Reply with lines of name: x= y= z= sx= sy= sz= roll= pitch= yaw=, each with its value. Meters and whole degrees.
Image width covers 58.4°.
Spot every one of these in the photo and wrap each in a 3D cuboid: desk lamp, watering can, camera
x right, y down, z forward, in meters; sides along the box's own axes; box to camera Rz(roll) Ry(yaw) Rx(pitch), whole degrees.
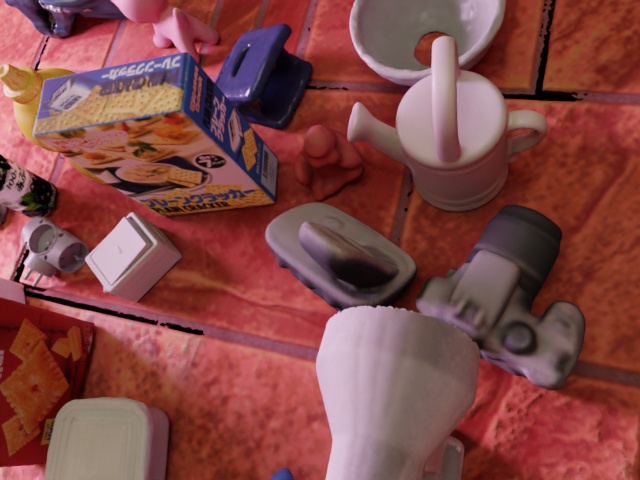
desk lamp: x=0.058 y=0.169 z=0.443 sx=0.117 sy=0.214 sz=0.203 roll=4 pitch=73 yaw=20
watering can: x=0.113 y=-0.103 z=0.529 sx=0.172 sy=0.194 sz=0.101 roll=-21 pitch=67 yaw=11
camera: x=0.174 y=0.043 z=0.511 sx=0.142 sy=0.101 sz=0.137 roll=28 pitch=82 yaw=24

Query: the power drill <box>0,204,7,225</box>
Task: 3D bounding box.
power drill: x=-0.498 y=-0.087 z=0.716 sx=0.075 sy=0.209 sz=0.229 roll=-7 pitch=70 yaw=16

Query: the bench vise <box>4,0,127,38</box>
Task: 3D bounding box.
bench vise: x=-0.378 y=-0.361 z=0.765 sx=0.207 sy=0.220 sz=0.121 roll=-18 pitch=67 yaw=12

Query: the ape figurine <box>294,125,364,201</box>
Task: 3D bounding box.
ape figurine: x=0.006 y=-0.092 z=0.617 sx=0.077 sy=0.092 sz=0.076 roll=9 pitch=75 yaw=21

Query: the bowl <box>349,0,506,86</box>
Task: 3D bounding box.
bowl: x=0.121 y=-0.234 z=0.638 sx=0.167 sy=0.075 sz=0.167 roll=-6 pitch=70 yaw=16

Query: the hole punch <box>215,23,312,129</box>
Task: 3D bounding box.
hole punch: x=-0.079 y=-0.198 z=0.682 sx=0.100 sy=0.091 sz=0.109 roll=19 pitch=79 yaw=23

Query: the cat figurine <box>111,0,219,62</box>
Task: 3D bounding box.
cat figurine: x=-0.211 y=-0.301 z=0.746 sx=0.127 sy=0.118 sz=0.067 roll=34 pitch=85 yaw=25

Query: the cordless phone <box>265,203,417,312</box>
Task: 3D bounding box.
cordless phone: x=0.005 y=0.002 z=0.534 sx=0.147 sy=0.185 sz=0.094 roll=32 pitch=84 yaw=25

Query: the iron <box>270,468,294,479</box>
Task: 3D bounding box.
iron: x=-0.038 y=0.330 z=0.459 sx=0.118 sy=0.142 sz=0.258 roll=-27 pitch=66 yaw=8
